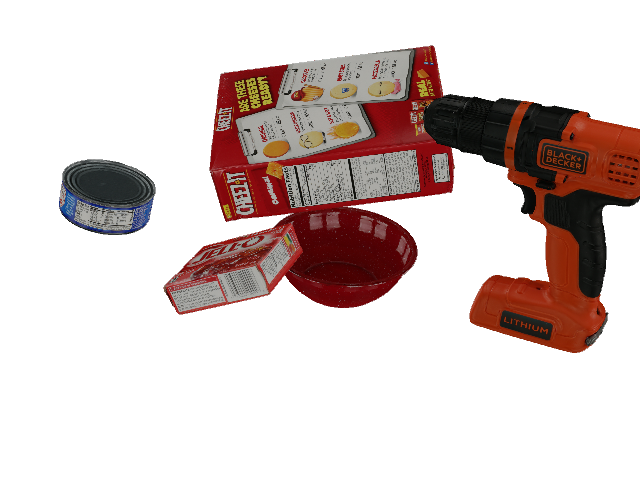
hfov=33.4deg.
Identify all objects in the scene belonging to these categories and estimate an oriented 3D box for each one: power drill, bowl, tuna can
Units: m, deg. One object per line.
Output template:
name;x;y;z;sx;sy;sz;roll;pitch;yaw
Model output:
power drill;0.161;-0.015;0.822;0.185;0.188;0.057;17;34;26
bowl;0.023;0.025;1.162;0.162;0.055;0.162;3;32;-2
tuna can;-0.197;-0.040;0.987;0.086;0.034;0.086;12;28;-7

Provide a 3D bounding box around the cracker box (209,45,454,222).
cracker box;0.011;-0.102;1.001;0.214;0.072;0.164;-7;40;6

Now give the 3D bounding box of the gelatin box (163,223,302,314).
gelatin box;-0.068;0.022;0.835;0.089;0.030;0.073;-14;20;28
